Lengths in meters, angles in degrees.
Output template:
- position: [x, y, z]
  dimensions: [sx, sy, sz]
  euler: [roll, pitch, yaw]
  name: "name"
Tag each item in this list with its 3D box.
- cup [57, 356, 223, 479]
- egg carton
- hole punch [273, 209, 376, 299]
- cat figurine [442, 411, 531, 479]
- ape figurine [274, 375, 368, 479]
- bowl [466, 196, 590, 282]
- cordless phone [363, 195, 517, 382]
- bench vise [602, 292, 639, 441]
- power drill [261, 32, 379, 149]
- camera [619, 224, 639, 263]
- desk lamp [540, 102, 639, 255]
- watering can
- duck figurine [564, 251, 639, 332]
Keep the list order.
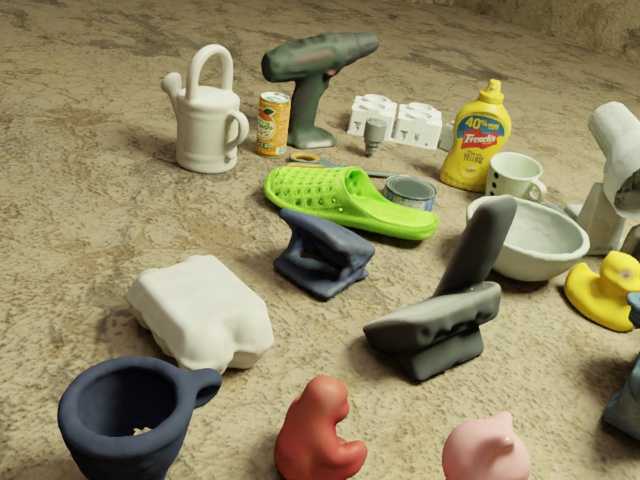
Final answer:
- position: [-0.130, 0.145, 0.430]
  dimensions: [0.118, 0.095, 0.091]
  euler: [-15, 38, -34]
  name: "cup"
- position: [-0.120, 0.076, 0.574]
  dimensions: [0.107, 0.069, 0.149]
  euler: [-19, 41, -39]
  name: "egg carton"
- position: [0.007, 0.003, 0.710]
  dimensions: [0.108, 0.091, 0.101]
  euler: [29, 36, 30]
  name: "hole punch"
- position: [0.101, 0.179, 0.416]
  dimensions: [0.128, 0.118, 0.067]
  euler: [-11, 36, -31]
  name: "cat figurine"
- position: [0.001, 0.149, 0.463]
  dimensions: [0.076, 0.092, 0.077]
  euler: [-7, 34, -25]
  name: "ape figurine"
- position: [0.276, 0.008, 0.793]
  dimensions: [0.167, 0.075, 0.167]
  euler: [7, 31, -4]
  name: "bowl"
- position: [0.129, 0.040, 0.590]
  dimensions: [0.148, 0.185, 0.093]
  euler: [-17, 40, -37]
  name: "cordless phone"
- position: [0.365, 0.086, 0.544]
  dimensions: [0.121, 0.220, 0.208]
  euler: [18, 32, 14]
  name: "bench vise"
- position: [-0.003, -0.282, 1.066]
  dimensions: [0.230, 0.208, 0.075]
  euler: [-11, 36, -30]
  name: "power drill"
- position: [0.532, 0.020, 0.819]
  dimensions: [0.137, 0.101, 0.142]
  euler: [-11, 36, -30]
  name: "camera"
- position: [0.432, -0.082, 0.851]
  dimensions: [0.118, 0.213, 0.203]
  euler: [2, 31, -12]
  name: "desk lamp"
- position: [-0.186, -0.216, 0.919]
  dimensions: [0.172, 0.194, 0.101]
  euler: [14, 31, 8]
  name: "watering can"
- position: [0.370, 0.054, 0.732]
  dimensions: [0.078, 0.086, 0.104]
  euler: [-8, 35, -27]
  name: "duck figurine"
